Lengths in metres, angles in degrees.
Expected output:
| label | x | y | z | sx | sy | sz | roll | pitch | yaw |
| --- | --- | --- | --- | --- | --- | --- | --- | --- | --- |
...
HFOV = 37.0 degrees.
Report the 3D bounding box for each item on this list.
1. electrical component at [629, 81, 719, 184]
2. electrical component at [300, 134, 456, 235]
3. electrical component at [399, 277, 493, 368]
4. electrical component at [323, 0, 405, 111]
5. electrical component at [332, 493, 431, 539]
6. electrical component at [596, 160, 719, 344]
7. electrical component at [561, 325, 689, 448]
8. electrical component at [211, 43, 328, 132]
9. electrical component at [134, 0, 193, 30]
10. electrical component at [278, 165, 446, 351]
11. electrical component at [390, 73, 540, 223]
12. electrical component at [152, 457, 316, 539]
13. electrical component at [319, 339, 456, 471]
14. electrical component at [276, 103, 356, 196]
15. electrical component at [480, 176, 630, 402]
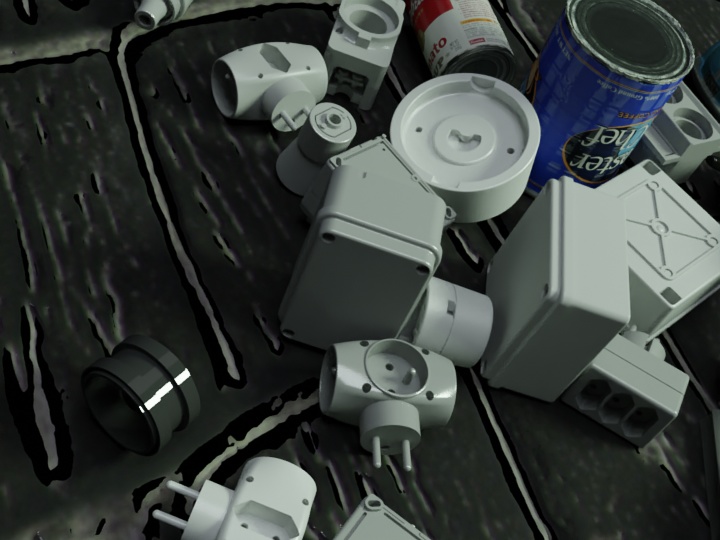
| label | x | y | z | sx | sy | sz | roll | pitch | yaw |
| --- | --- | --- | --- | --- | --- | --- | --- | --- | --- |
| electrical component | 0.241 | -0.132 | 0.904 | 0.079 | 0.063 | 0.121 | -15 | 60 | -30 |
| electrical component | 0.014 | -0.034 | 0.744 | 0.096 | 0.061 | 0.062 | 49 | 46 | 11 |
| electrical component | 0.056 | 0.035 | 0.708 | 0.047 | 0.055 | 0.055 | 16 | 49 | -14 |
| electrical component | 0.001 | -0.182 | 0.857 | 0.050 | 0.055 | 0.089 | 19 | 49 | -6 |
| electrical component | 0.003 | 0.173 | 0.577 | 0.062 | 0.061 | 0.096 | 36 | 41 | 9 |
| electrical component | 0.212 | -0.015 | 0.804 | 0.109 | 0.056 | 0.108 | -28 | 67 | -35 |
| electrical component | 0.186 | 0.068 | 0.735 | 0.066 | 0.047 | 0.076 | 31 | 49 | 4 |
| electrical component | -0.059 | -0.129 | 0.797 | 0.077 | 0.043 | 0.079 | -16 | 52 | -30 |
| electrical component | -0.154 | -0.209 | 0.828 | 0.043 | 0.043 | 0.062 | 22 | 50 | -3 |
| electrical component | 0.000 | 0.000 | 0.675 | 0.078 | 0.113 | 0.057 | 19 | 46 | -6 |
| electrical component | 0.077 | -0.085 | 0.800 | 0.108 | 0.060 | 0.108 | -2 | 59 | 3 |
| electrical component | -0.072 | 0.138 | 0.583 | 0.079 | 0.043 | 0.077 | 23 | 49 | -2 |
| electrical component | 0.018 | 0.086 | 0.658 | 0.077 | 0.044 | 0.079 | 8 | 51 | -14 |
| electrical component | -0.029 | -0.087 | 0.761 | 0.044 | 0.065 | 0.044 | 12 | 56 | -18 |
| electrical component | 0.129 | 0.014 | 0.716 | 0.056 | 0.108 | 0.108 | 18 | 49 | -10 |
